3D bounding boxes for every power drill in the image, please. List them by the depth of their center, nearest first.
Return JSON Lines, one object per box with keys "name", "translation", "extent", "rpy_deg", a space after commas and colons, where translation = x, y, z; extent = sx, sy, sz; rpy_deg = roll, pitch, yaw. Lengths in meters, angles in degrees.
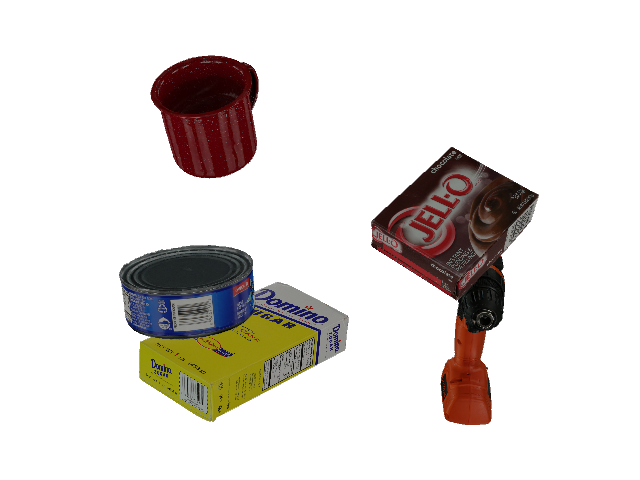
{"name": "power drill", "translation": [0.168, 0.104, 1.165], "extent": [0.057, 0.188, 0.184], "rpy_deg": [5, 24, 4]}

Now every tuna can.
{"name": "tuna can", "translation": [-0.085, 0.032, 0.687], "extent": [0.086, 0.034, 0.086], "rpy_deg": [-3, 18, 1]}

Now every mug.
{"name": "mug", "translation": [-0.098, -0.120, 1.002], "extent": [0.093, 0.081, 0.117], "rpy_deg": [21, 52, 27]}

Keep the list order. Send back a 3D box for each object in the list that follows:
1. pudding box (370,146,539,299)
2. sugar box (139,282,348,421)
{"name": "pudding box", "translation": [0.109, -0.016, 0.874], "extent": [0.090, 0.039, 0.113], "rpy_deg": [33, 57, 25]}
{"name": "sugar box", "translation": [-0.066, 0.094, 0.958], "extent": [0.093, 0.048, 0.175], "rpy_deg": [25, 34, 34]}
